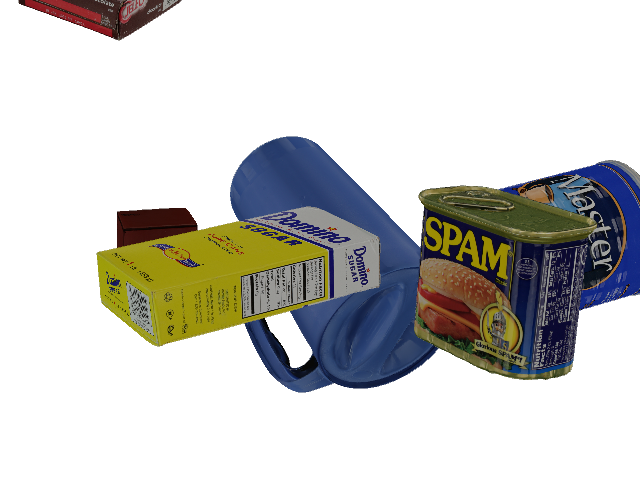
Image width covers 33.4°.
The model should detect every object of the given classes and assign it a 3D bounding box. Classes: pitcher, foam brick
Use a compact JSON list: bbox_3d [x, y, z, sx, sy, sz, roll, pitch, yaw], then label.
[{"bbox_3d":[0.001,0.016,0.968,0.149,0.145,0.243,-7,38,-27],"label":"pitcher"},{"bbox_3d":[-0.173,-0.001,1.123,0.078,0.051,0.053,-4,23,-17],"label":"foam brick"}]

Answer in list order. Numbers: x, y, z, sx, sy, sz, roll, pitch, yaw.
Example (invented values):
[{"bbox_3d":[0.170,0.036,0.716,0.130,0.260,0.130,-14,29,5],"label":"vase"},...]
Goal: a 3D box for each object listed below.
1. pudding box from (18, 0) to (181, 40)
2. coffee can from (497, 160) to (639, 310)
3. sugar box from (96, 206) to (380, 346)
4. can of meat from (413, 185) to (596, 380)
[{"bbox_3d":[-0.164,-0.200,0.823,0.090,0.039,0.113,22,34,12],"label":"pudding box"},{"bbox_3d":[0.161,0.006,0.775,0.140,0.103,0.103,-14,4,-16],"label":"coffee can"},{"bbox_3d":[-0.055,0.020,0.741,0.175,0.048,0.093,-16,25,-30],"label":"sugar box"},{"bbox_3d":[0.097,0.022,0.589,0.057,0.084,0.102,-8,19,-33],"label":"can of meat"}]
